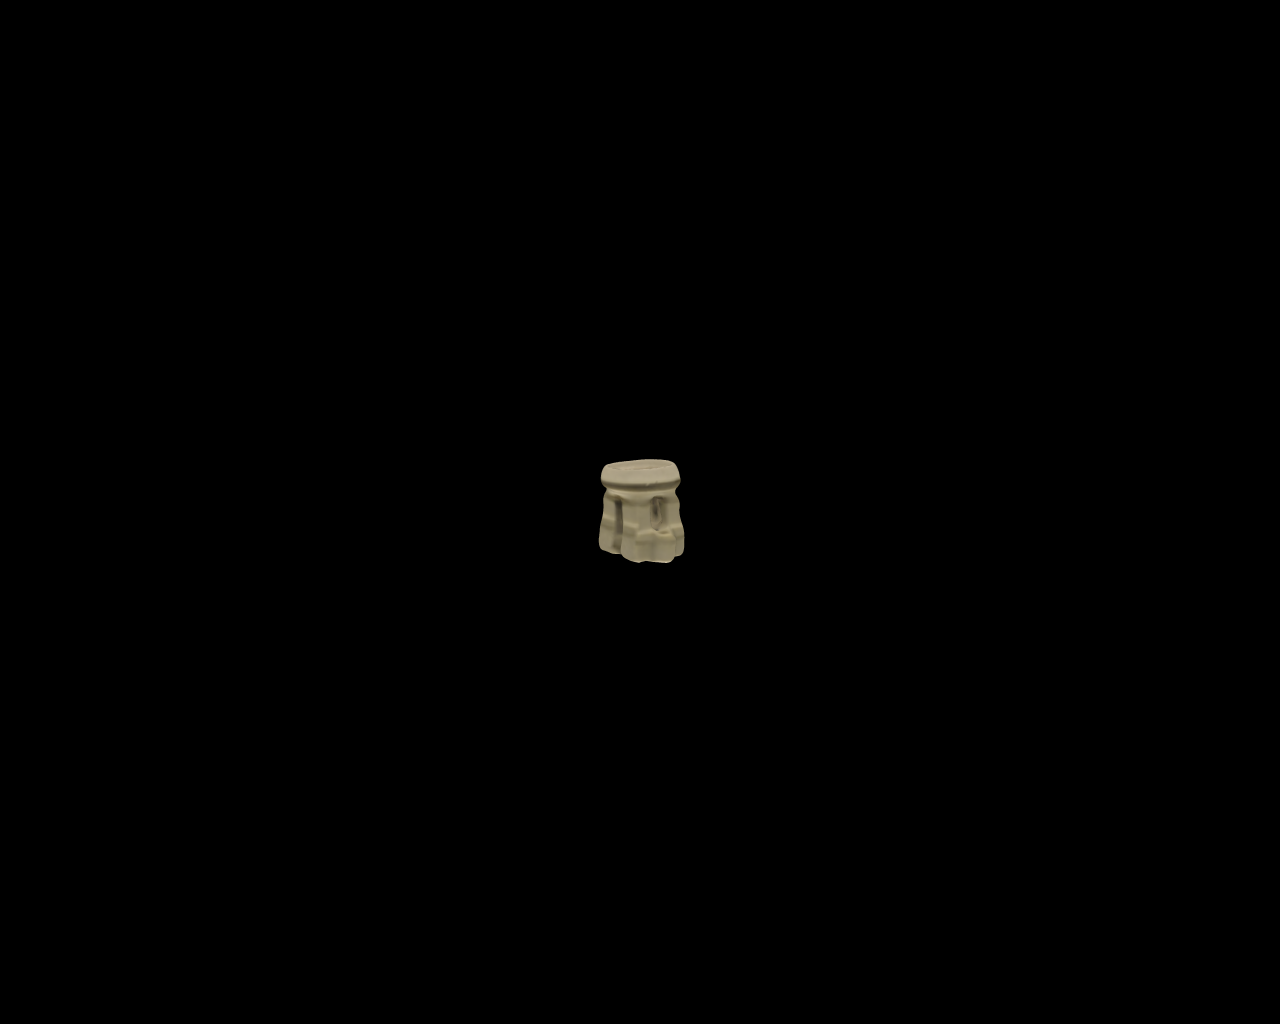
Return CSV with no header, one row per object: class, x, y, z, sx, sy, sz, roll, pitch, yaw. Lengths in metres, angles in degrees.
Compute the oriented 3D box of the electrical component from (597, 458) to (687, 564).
electrical component,0.001,-0.003,0.650,0.048,0.055,0.066,-8,14,-35
